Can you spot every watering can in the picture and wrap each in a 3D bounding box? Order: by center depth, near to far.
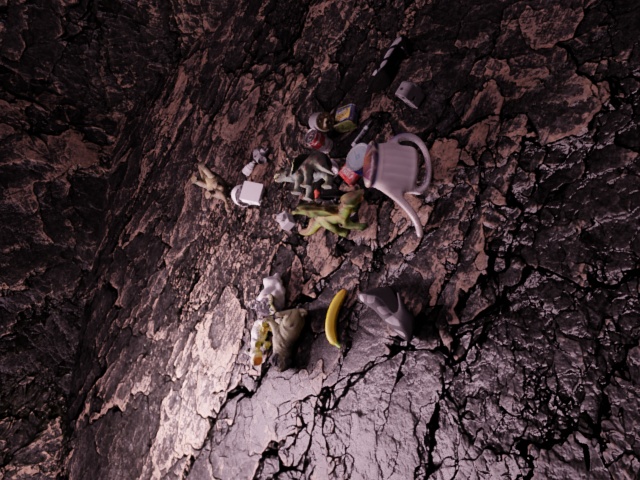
[{"bbox_3d":[0.243,-0.187,1.625,0.102,0.224,0.353,113,164,-71],"label":"watering can"}]

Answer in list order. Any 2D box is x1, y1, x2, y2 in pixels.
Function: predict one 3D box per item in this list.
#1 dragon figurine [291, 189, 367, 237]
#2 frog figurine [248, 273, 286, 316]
[{"bbox_3d":[0.005,-0.090,1.787,0.406,0.241,0.124,-19,62,37],"label":"dragon figurine"},{"bbox_3d":[-0.181,0.207,1.945,0.135,0.122,0.162,-46,7,32],"label":"frog figurine"}]
